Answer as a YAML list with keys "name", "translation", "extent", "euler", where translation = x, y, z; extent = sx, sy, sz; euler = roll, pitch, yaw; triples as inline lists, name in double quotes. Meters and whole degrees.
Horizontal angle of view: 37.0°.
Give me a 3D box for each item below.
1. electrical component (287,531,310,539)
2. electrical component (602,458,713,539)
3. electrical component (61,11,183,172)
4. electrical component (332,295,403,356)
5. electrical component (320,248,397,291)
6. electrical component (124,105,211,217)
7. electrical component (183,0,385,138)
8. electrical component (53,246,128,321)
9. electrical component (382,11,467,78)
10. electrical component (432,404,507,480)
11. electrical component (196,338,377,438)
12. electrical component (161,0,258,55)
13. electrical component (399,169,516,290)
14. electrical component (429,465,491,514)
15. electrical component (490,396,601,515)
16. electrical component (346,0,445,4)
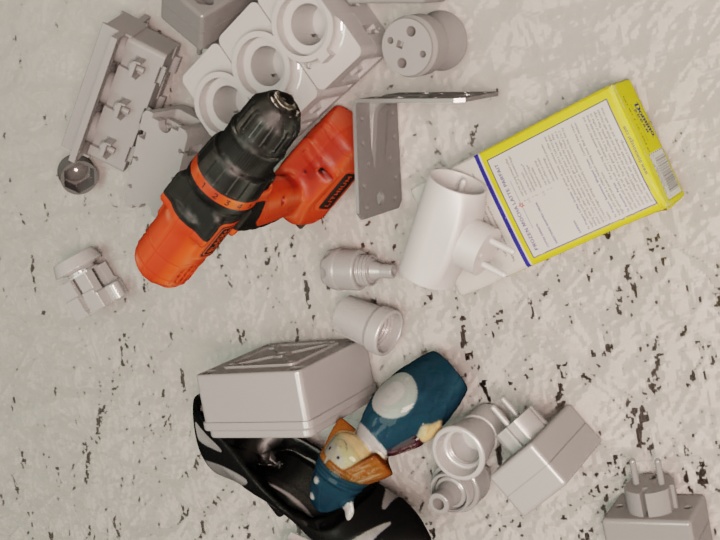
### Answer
- name: "electrical component"
  translation: [-0.018, 0.287, 0.943]
  extent: [0.121, 0.063, 0.078]
  euler: [17, 153, 26]
- name: "electrical component"
  translation: [0.215, 0.174, 0.788]
  extent: [0.066, 0.047, 0.076]
  euler: [-7, 100, 32]
- name: "electrical component"
  translation: [-0.205, -0.152, 0.934]
  extent: [0.063, 0.078, 0.121]
  euler: [27, 118, -3]
- name: "electrical component"
  translation: [0.006, 0.044, 0.881]
  extent: [0.046, 0.040, 0.040]
  euler: [22, 114, 30]
- name: "electrical component"
  translation: [0.000, 0.000, 0.874]
  extent: [0.061, 0.035, 0.035]
  euler: [2, 105, 27]
- name: "electrical component"
  translation: [-0.159, -0.092, 0.929]
  extent: [0.050, 0.056, 0.089]
  euler: [29, 117, 21]
- name: "electrical component"
  translation: [-0.061, -0.162, 0.847]
  extent: [0.150, 0.062, 0.089]
  euler: [-38, 83, 33]
- name: "electrical component"
  translation: [-0.261, 0.011, 1.027]
  extent: [0.066, 0.048, 0.055]
  euler: [-25, 98, 33]
- name: "electrical component"
  translation: [0.047, -0.165, 0.786]
  extent: [0.045, 0.055, 0.045]
  euler: [10, 110, 29]
- name: "electrical component"
  translation: [0.090, 0.131, 0.839]
  extent: [0.044, 0.065, 0.044]
  euler: [10, 110, 29]
- name: "electrical component"
  translation: [-0.060, 0.096, 0.894]
  extent: [0.109, 0.109, 0.056]
  euler: [-6, 98, 32]
- name: "electrical component"
  translation: [-0.122, -0.206, 0.874]
  extent: [0.047, 0.066, 0.076]
  euler: [41, 150, 15]
- name: "electrical component"
  translation: [0.074, -0.021, 0.765]
  extent: [0.079, 0.044, 0.077]
  euler: [29, 118, 24]
- name: "electrical component"
  translation: [0.076, 0.174, 0.862]
  extent: [0.043, 0.062, 0.043]
  euler: [9, 109, 28]
- name: "electrical component"
  translation: [0.127, 0.127, 0.805]
  extent: [0.075, 0.083, 0.047]
  euler: [49, 122, 10]
- name: "electrical component"
  translation: [0.017, -0.216, 0.775]
  extent: [0.066, 0.077, 0.047]
  euler: [8, 108, 29]
